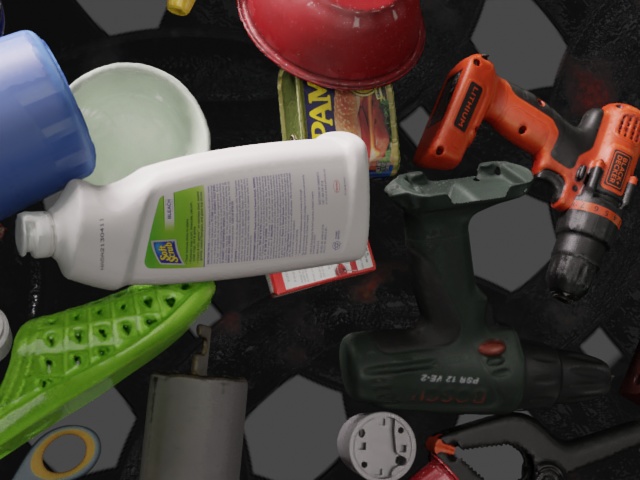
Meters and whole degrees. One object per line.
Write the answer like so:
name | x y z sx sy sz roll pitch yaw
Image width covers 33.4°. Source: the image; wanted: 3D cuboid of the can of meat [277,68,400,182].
can of meat | 0.015 -0.095 0.873 0.083 0.057 0.102 -4 84 -16

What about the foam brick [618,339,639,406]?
foam brick | 0.303 0.110 0.921 0.051 0.053 0.078 27 77 -9

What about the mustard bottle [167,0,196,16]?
mustard bottle | -0.090 -0.273 0.867 0.096 0.058 0.191 17 80 -12

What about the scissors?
scissors | -0.247 0.187 0.797 0.201 0.016 0.096 2 81 -13

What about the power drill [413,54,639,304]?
power drill | 0.177 -0.059 0.909 0.187 0.057 0.184 25 75 -12

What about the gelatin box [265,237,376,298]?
gelatin box | -0.006 0.001 0.870 0.089 0.030 0.073 -14 86 -15

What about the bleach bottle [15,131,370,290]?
bleach bottle | -0.086 -0.021 0.751 0.250 0.068 0.102 -5 98 -30

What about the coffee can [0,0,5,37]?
coffee can | -0.283 -0.180 0.766 0.102 0.140 0.103 2 83 -13

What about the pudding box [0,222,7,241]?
pudding box | -0.300 0.002 0.774 0.113 0.039 0.090 24 69 7

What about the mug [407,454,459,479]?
mug | 0.085 0.229 0.823 0.081 0.117 0.093 -34 99 -10

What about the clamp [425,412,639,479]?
clamp | 0.186 0.211 0.888 0.210 0.036 0.164 13 82 -10

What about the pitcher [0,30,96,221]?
pitcher | -0.283 -0.054 0.710 0.242 0.145 0.149 -26 100 -14

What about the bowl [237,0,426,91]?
bowl | 0.017 -0.199 0.856 0.162 0.055 0.162 8 58 -13
